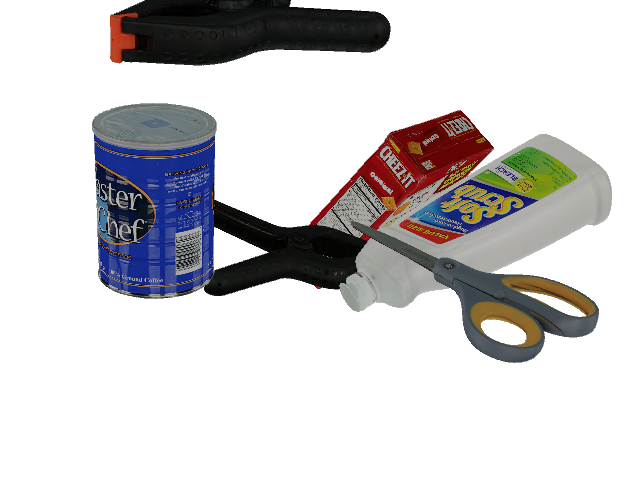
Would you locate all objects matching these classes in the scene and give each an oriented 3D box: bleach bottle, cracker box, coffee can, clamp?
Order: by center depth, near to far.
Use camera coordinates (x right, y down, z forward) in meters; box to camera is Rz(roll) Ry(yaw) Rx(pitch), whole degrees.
[{"bbox_3d":[-0.056,-0.138,0.667,0.171,0.039,0.120,-7,22,-27],"label":"clamp"},{"bbox_3d":[-0.141,-0.035,0.913,0.103,0.140,0.103,3,25,-1],"label":"coffee can"},{"bbox_3d":[0.132,-0.004,0.950,0.250,0.068,0.103,-29,45,-19],"label":"bleach bottle"},{"bbox_3d":[-0.029,0.017,1.070,0.210,0.036,0.164,10,29,-10],"label":"clamp"},{"bbox_3d":[0.079,-0.050,1.247,0.163,0.072,0.214,-25,-18,-51],"label":"cracker box"}]

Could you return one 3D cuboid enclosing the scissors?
[{"bbox_3d":[0.085,0.033,0.722,0.202,0.016,0.096,17,35,28],"label":"scissors"}]
